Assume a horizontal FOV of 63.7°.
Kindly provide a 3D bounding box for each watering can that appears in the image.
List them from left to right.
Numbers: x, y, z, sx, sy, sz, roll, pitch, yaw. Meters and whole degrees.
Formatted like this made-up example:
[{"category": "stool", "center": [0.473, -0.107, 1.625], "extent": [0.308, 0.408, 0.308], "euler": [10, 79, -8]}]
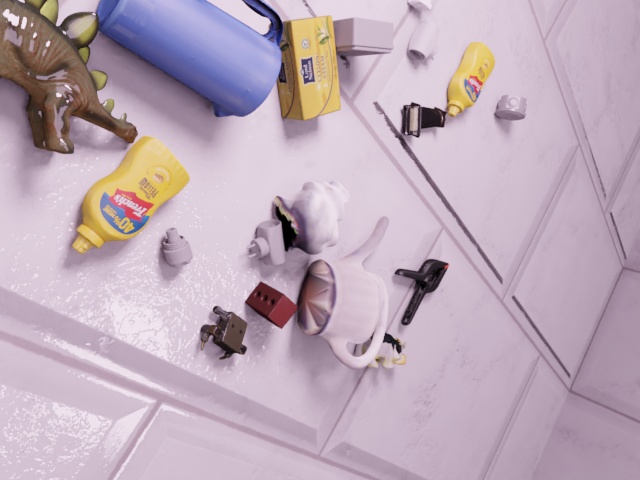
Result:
[{"category": "watering can", "center": [0.063, 0.093, 1.103], "extent": [0.223, 0.103, 0.353], "euler": [18, 69, -36]}]

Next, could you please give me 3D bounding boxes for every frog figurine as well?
[{"category": "frog figurine", "center": [0.003, -0.050, 0.995], "extent": [0.161, 0.122, 0.136], "euler": [-23, 99, -24]}]
